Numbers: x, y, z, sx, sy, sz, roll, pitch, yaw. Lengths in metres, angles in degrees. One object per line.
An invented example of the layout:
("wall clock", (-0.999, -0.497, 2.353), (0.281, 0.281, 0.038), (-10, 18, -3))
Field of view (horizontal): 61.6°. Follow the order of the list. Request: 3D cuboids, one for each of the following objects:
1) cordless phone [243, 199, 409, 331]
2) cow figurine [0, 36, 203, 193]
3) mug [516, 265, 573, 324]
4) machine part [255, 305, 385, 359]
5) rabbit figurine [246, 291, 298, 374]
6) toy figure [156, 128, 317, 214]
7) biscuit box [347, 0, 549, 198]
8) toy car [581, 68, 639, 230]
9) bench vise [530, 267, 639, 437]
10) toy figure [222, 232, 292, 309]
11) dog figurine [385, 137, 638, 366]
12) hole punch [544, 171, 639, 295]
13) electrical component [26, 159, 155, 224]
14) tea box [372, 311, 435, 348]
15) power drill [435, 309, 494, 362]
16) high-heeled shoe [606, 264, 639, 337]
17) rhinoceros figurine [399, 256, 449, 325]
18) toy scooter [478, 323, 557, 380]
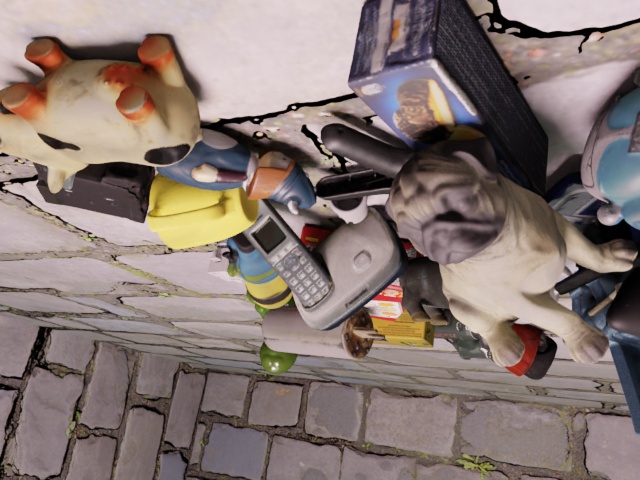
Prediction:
("cordless phone", (-0.001, -0.002, 0.622), (0.146, 0.184, 0.089), (-42, 180, 20))
("cow figurine", (-0.191, -0.097, 0.446), (0.195, 0.085, 0.127), (2, 153, 15))
("mug", (0.250, 0.047, 0.665), (0.110, 0.081, 0.107), (-5, 147, 42))
("machine part", (-0.006, 0.140, 0.828), (0.243, 0.079, 0.079), (-6, 156, 40))
("rabbit figurine", (-0.074, 0.161, 0.983), (0.121, 0.170, 0.159), (6, 160, 9))
("toy figure", (-0.074, -0.065, 0.508), (0.154, 0.064, 0.057), (13, 146, -9))
("biscuit box", (0.101, -0.085, 0.376), (0.059, 0.063, 0.202), (-5, 157, 39))
("toy car", (0.239, -0.057, 0.364), (0.161, 0.109, 0.103), (7, -172, -32))
("bench vise", (0.369, 0.128, 0.630), (0.129, 0.241, 0.223), (20, 142, -20))
("toy figure", (-0.081, 0.033, 0.736), (0.082, 0.089, 0.180), (-2, 155, 3))
("dog figurine", (0.111, 0.002, 0.412), (0.190, 0.121, 0.172), (32, 153, -18))
("hole punch", (0.265, -0.017, 0.491), (0.116, 0.092, 0.142), (-20, 160, -9))
("electrical component", (-0.242, -0.066, 0.588), (0.115, 0.058, 0.134), (14, 160, -9))
("tea box", (0.109, 0.126, 0.921), (0.170, 0.098, 0.068), (1, 159, 26))
("power drill", (0.289, 0.173, 1.002), (0.232, 0.086, 0.207), (-3, 161, 34))
("high-heeled shoe", (0.357, 0.017, 0.410), (0.249, 0.086, 0.145), (-20, 167, -16))
("rhinoceros figurine", (0.179, 0.036, 0.610), (0.190, 0.112, 0.073), (-21, 155, 32))
("toy scooter", (0.280, 0.124, 0.805), (0.135, 0.184, 0.075), (26, 121, 12))
